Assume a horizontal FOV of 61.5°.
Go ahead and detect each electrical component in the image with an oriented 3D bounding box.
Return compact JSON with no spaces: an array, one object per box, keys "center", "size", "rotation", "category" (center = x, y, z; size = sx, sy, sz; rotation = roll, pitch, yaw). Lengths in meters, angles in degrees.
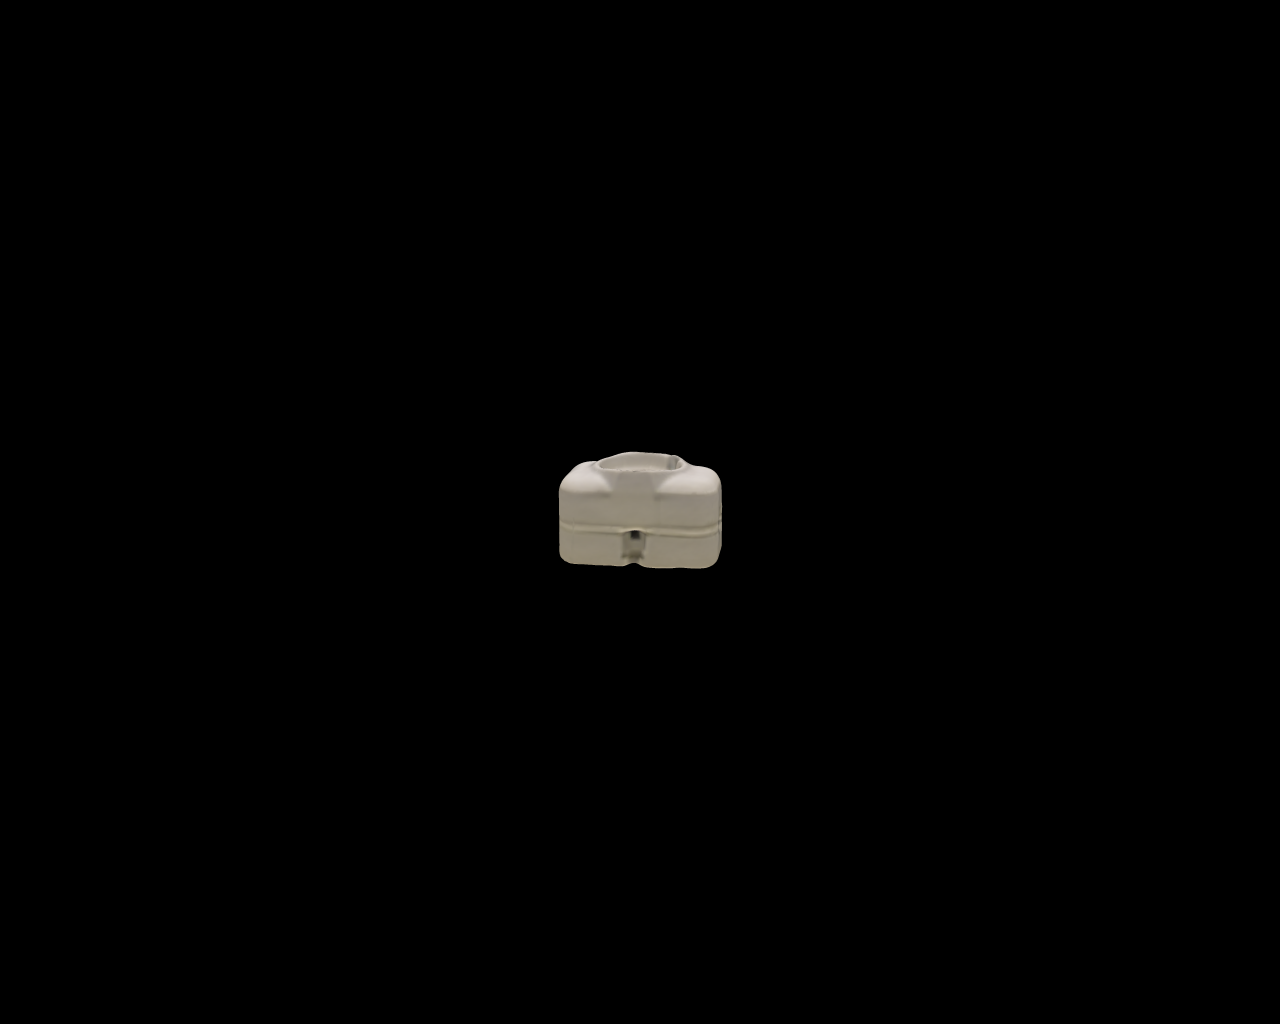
[{"center":[0.001,-0.003,0.650],"size":[0.095,0.059,0.054],"rotation":[3,16,9],"category":"electrical component"}]
